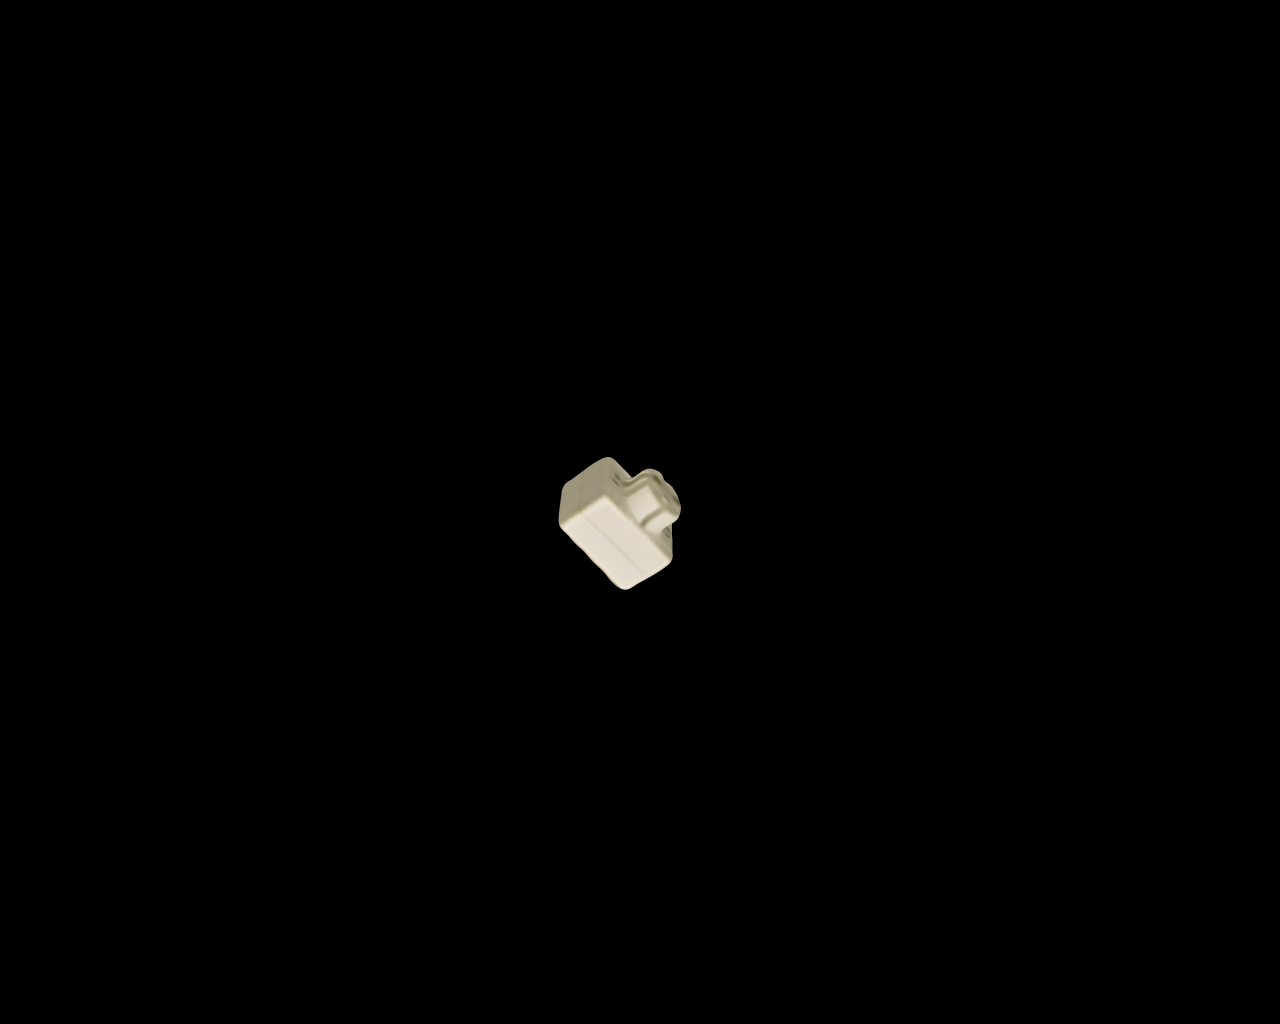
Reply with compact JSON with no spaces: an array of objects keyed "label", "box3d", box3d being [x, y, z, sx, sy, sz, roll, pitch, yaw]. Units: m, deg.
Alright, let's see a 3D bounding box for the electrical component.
[{"label":"electrical component","box3d":[0.001,-0.003,0.650,0.076,0.065,0.047,-33,28,20]}]
